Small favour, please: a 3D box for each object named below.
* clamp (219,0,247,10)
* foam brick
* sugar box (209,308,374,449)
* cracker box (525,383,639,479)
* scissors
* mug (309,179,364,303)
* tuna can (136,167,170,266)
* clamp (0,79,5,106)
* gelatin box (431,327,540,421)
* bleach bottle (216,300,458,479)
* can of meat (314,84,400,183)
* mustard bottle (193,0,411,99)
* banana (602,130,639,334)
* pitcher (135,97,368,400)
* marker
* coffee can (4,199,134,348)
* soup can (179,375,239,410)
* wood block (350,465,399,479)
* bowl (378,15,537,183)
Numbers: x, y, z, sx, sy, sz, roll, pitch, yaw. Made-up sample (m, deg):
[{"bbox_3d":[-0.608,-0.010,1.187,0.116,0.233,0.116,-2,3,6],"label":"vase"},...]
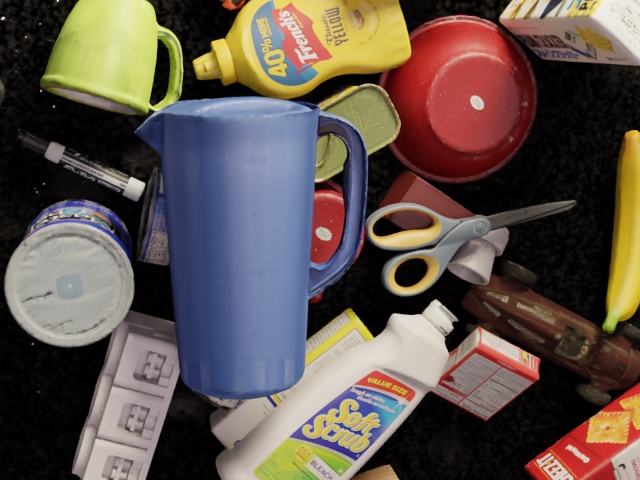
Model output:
[{"bbox_3d":[-0.083,-0.293,0.936,0.120,0.039,0.171,18,107,18],"label":"clamp"},{"bbox_3d":[0.102,-0.024,1.017,0.078,0.053,0.051,33,94,-14],"label":"foam brick"},{"bbox_3d":[-0.011,0.157,1.036,0.176,0.048,0.093,-36,105,2],"label":"sugar box"},{"bbox_3d":[0.337,0.236,1.086,0.213,0.072,0.164,-35,117,-2],"label":"cracker box"},{"bbox_3d":[0.139,0.006,0.993,0.201,0.016,0.096,2,103,-10],"label":"scissors"},{"bbox_3d":[-0.006,0.001,0.988,0.093,0.081,0.117,2,100,-10],"label":"mug"},{"bbox_3d":[-0.141,-0.020,0.959,0.033,0.086,0.086,11,98,-14],"label":"tuna can"},{"bbox_3d":[-0.356,-0.039,0.943,0.164,0.036,0.210,-3,101,-8],"label":"clamp"},{"bbox_3d":[0.159,0.132,1.047,0.073,0.030,0.089,28,133,-13],"label":"gelatin box"},{"bbox_3d":[0.025,0.150,0.984,0.102,0.068,0.251,43,91,-16],"label":"bleach bottle"},{"bbox_3d":[0.013,-0.100,0.971,0.102,0.084,0.057,-31,104,-3],"label":"can of meat"},{"bbox_3d":[-0.021,-0.180,0.963,0.191,0.058,0.096,-17,94,-6],"label":"mustard bottle"},{"bbox_3d":[0.306,-0.006,1.051,0.037,0.069,0.198,5,88,18],"label":"banana"},{"bbox_3d":[-0.056,0.003,0.888,0.144,0.149,0.243,-16,111,-48],"label":"pitcher"},{"bbox_3d":[-0.218,-0.069,0.971,0.121,0.020,0.020,25,95,-13],"label":"marker"},{"bbox_3d":[-0.213,0.025,0.926,0.102,0.140,0.103,-2,101,-10],"label":"coffee can"},{"bbox_3d":[-0.079,0.100,1.002,0.068,0.068,0.102,37,93,-14],"label":"soup can"},{"bbox_3d":[-0.009,0.303,1.040,0.206,0.091,0.090,-16,102,-6],"label":"wood block"},{"bbox_3d":[0.137,-0.130,1.003,0.162,0.055,0.162,-2,101,-10],"label":"bowl"}]
